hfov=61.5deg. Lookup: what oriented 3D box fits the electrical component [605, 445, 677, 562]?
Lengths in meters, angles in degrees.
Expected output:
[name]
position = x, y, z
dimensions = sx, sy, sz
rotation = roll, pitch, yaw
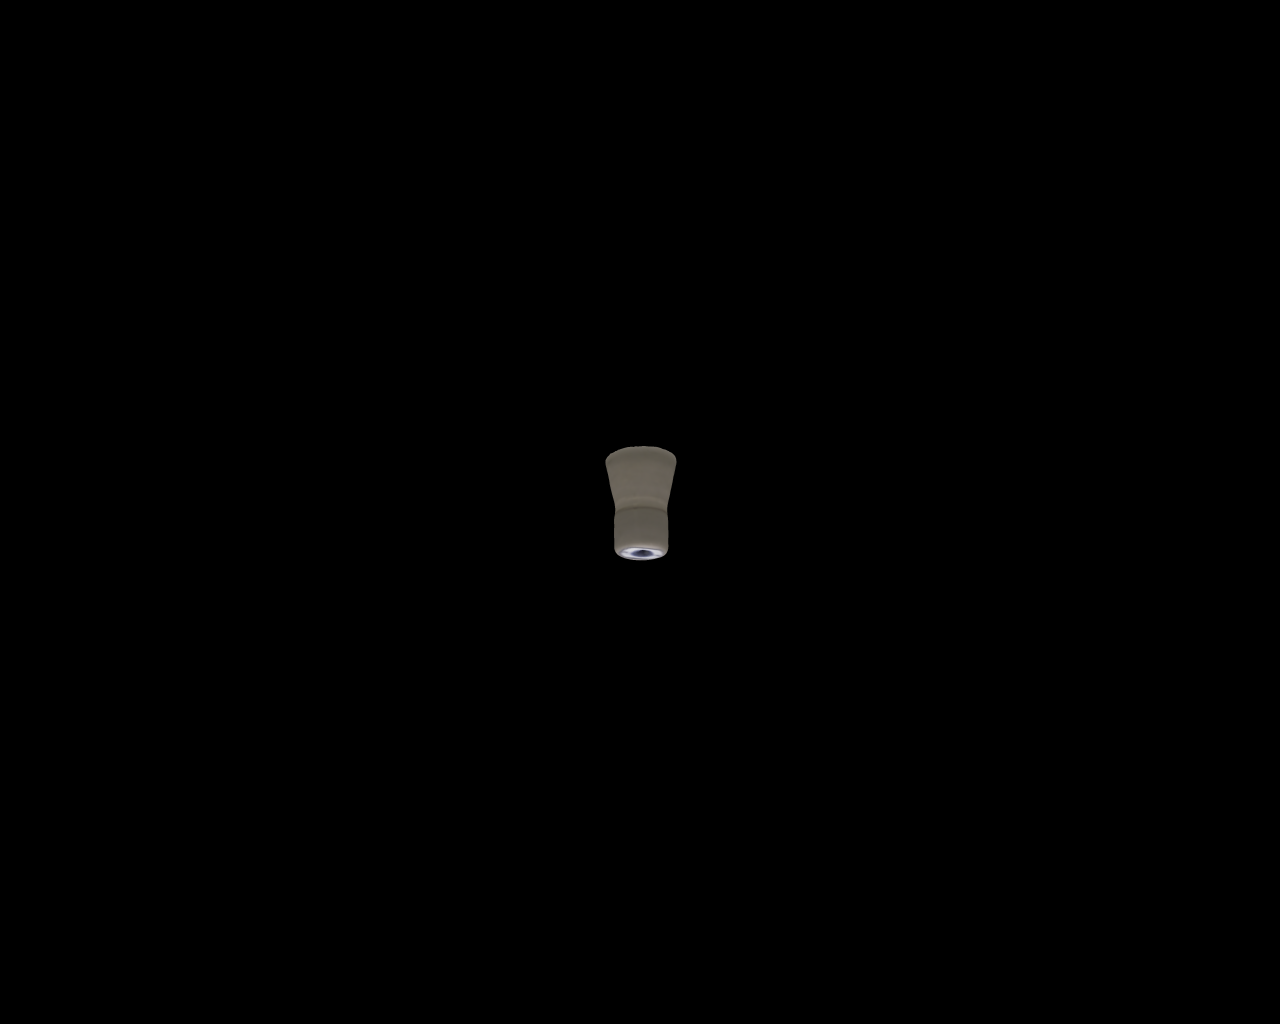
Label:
[electrical component]
position = 0.001, -0.003, 0.650
dimensions = 0.044, 0.065, 0.044
rotation = 0, -19, 0
